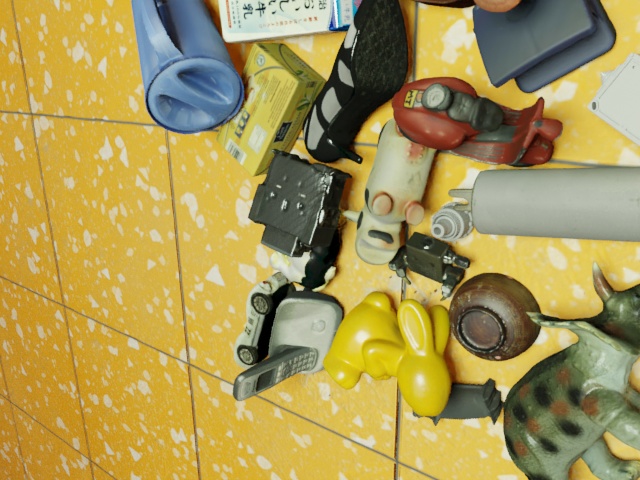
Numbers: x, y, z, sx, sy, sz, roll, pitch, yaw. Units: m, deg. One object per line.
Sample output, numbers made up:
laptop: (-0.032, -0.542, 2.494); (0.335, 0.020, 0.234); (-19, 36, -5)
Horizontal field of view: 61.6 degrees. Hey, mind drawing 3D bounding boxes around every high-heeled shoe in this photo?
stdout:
high-heeled shoe: (0.033, -0.210, 0.692); (0.145, 0.086, 0.248); (45, 133, 48)

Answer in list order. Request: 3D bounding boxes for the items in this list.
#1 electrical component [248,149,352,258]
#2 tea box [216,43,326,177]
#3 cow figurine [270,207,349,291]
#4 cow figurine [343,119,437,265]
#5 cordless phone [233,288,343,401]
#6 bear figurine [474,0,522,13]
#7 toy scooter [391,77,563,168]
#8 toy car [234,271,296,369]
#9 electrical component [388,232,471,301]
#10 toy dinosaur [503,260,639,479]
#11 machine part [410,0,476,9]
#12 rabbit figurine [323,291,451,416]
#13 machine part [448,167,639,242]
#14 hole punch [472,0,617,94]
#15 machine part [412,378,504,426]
electrical component: (-0.031, -0.046, 0.733); (0.115, 0.058, 0.134); (22, 98, 31)
tea box: (-0.076, -0.189, 0.791); (0.098, 0.068, 0.169); (46, 126, 17)
cow figurine: (-0.002, -0.003, 0.795); (0.098, 0.068, 0.167); (40, 126, 19)
cow figurine: (0.088, -0.061, 0.684); (0.085, 0.127, 0.194); (13, 102, -9)
cordless phone: (-0.058, 0.158, 0.818); (0.089, 0.184, 0.146); (32, 122, 31)
bear figurine: (0.117, -0.294, 0.496); (0.196, 0.132, 0.120); (24, 130, 22)
toy scooter: (0.167, -0.118, 0.545); (0.184, 0.135, 0.075); (18, 94, -6)
toy car: (-0.096, 0.136, 0.911); (0.056, 0.073, 0.201); (32, 122, 25)
electrical component: (0.141, 0.035, 0.700); (0.102, 0.045, 0.078); (27, 155, 25)
toy dinosaur: (0.283, 0.203, 0.618); (0.192, 0.131, 0.404); (46, 133, 32)
machine part: (0.141, -0.341, 0.580); (0.180, 0.056, 0.179); (14, 114, 35)
rabbit figurine: (0.114, 0.156, 0.728); (0.173, 0.121, 0.162); (40, 105, 45)
machine part: (0.256, -0.039, 0.577); (0.243, 0.079, 0.079); (4, 107, 36)
hole punch: (0.217, -0.220, 0.542); (0.142, 0.092, 0.115); (-28, 83, 44)
machine part: (0.182, 0.218, 0.746); (0.139, 0.039, 0.084); (-7, 95, 41)
